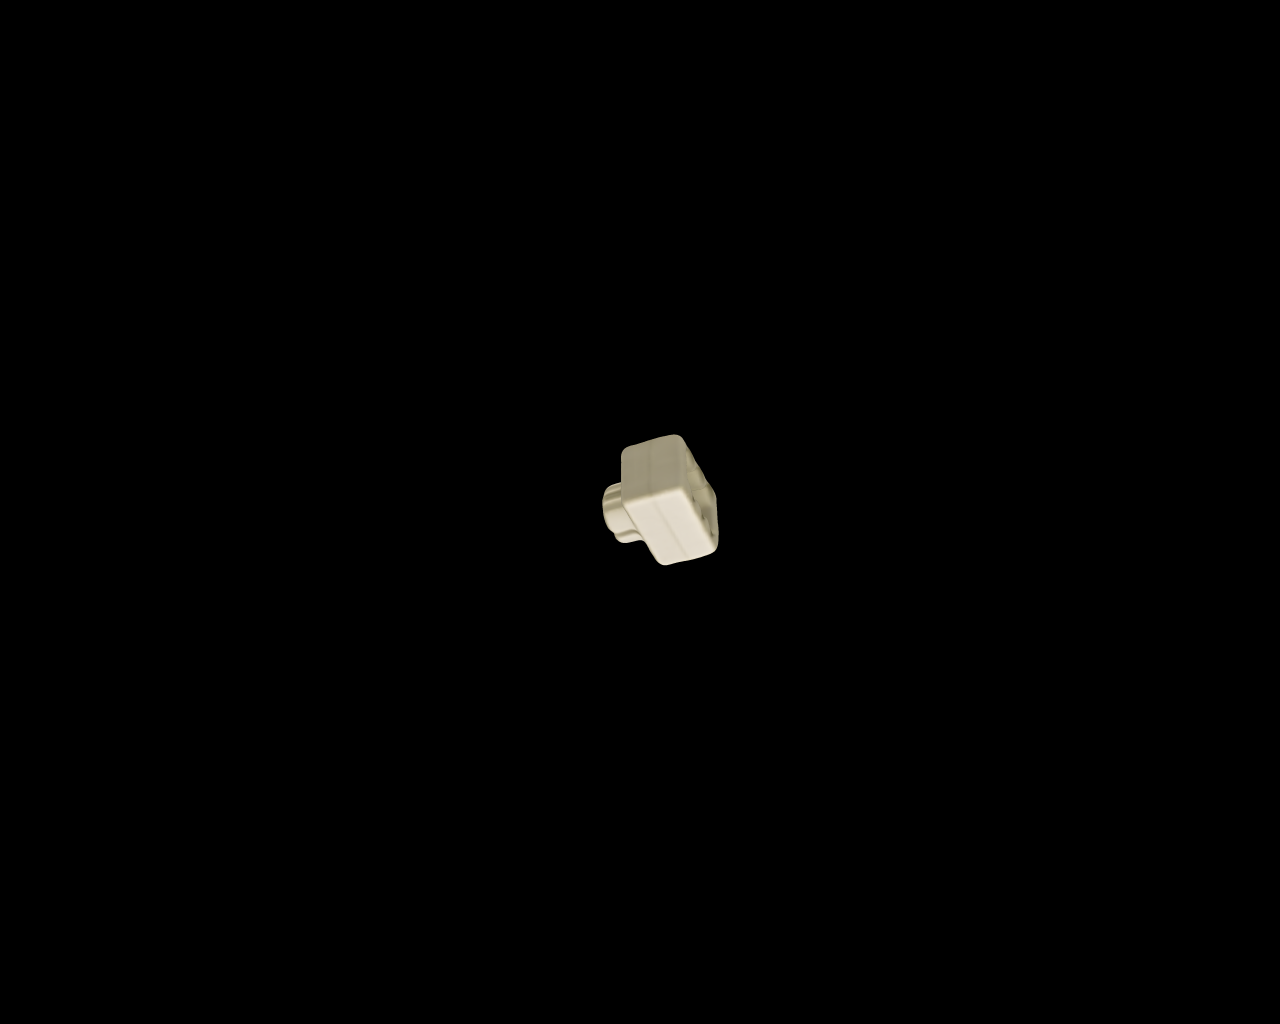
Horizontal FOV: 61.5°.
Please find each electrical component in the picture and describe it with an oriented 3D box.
[{"bbox_3d":[0.001,-0.003,0.650,0.077,0.047,0.065,-14,-42,16],"label":"electrical component"}]
